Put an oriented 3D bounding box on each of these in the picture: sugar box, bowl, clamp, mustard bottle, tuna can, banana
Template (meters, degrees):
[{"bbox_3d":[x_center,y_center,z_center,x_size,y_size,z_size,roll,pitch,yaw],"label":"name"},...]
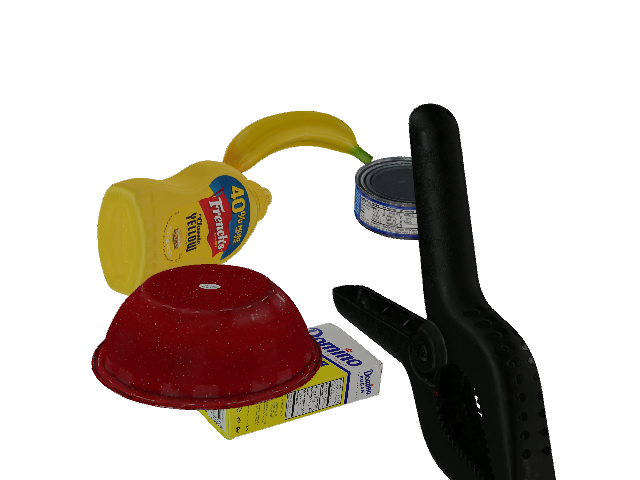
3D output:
[{"bbox_3d":[-0.037,0.133,1.042,0.175,0.048,0.093,-14,32,-32],"label":"sugar box"},{"bbox_3d":[-0.078,0.057,0.741,0.162,0.055,0.162,1,19,-1],"label":"bowl"},{"bbox_3d":[0.068,0.045,0.543,0.036,0.165,0.210,-6,45,-23],"label":"clamp"},{"bbox_3d":[-0.109,-0.020,0.945,0.058,0.096,0.191,14,22,33],"label":"mustard bottle"},{"bbox_3d":[0.070,-0.034,0.854,0.086,0.034,0.086,1,29,-1],"label":"tuna can"},{"bbox_3d":[-0.030,-0.106,1.120,0.197,0.037,0.070,-9,50,-39],"label":"banana"}]
